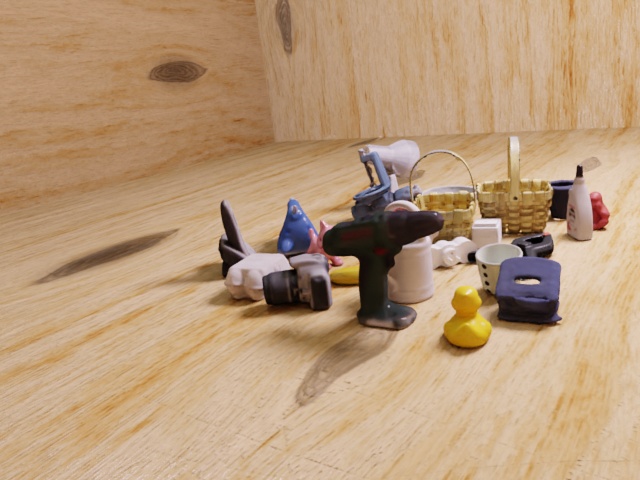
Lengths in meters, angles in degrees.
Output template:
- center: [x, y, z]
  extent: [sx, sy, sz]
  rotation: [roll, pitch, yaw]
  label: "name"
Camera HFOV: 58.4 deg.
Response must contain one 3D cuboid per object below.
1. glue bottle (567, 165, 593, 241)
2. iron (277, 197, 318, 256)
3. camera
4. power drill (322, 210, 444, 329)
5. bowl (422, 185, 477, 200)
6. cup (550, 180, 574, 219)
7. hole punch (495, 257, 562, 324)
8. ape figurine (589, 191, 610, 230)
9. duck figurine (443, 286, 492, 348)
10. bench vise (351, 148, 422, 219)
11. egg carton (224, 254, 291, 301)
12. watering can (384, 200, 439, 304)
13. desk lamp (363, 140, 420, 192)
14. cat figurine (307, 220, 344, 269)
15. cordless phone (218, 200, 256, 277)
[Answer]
- center: [0.602, -0.090, 1.332]
  extent: [0.037, 0.173, 0.078]
  rotation: [-8, 17, -2]
  label: "glue bottle"
- center: [-0.066, -0.048, 1.530]
  extent: [0.118, 0.141, 0.258]
  rotation: [-9, 17, -5]
  label: "iron"
- center: [-0.048, 0.078, 1.169]
  extent: [0.137, 0.101, 0.143]
  rotation: [-8, 17, -3]
  label: "camera"
- center: [0.116, 0.047, 1.015]
  extent: [0.228, 0.208, 0.076]
  rotation: [3, 19, 30]
  label: "power drill"
- center: [0.375, -0.105, 1.654]
  extent: [0.167, 0.075, 0.167]
  rotation: [-7, 16, 2]
  label: "bowl"
- center: [0.643, -0.107, 1.512]
  extent: [0.118, 0.095, 0.091]
  rotation: [-21, 21, -38]
  label: "cup"
- center: [0.362, 0.085, 0.989]
  extent: [0.108, 0.091, 0.101]
  rotation: [1, 18, 26]
  label: "hole punch"
- center: [0.664, -0.073, 1.391]
  extent: [0.076, 0.092, 0.077]
  rotation: [-19, 20, -35]
  label: "ape figurine"
- center: [0.239, 0.119, 0.936]
  extent: [0.077, 0.086, 0.105]
  rotation: [-3, 17, 15]
  label: "duck figurine"
- center: [0.187, -0.163, 1.671]
  extent: [0.207, 0.220, 0.121]
  rotation: [-6, 17, 3]
  label: "bench vise"
- center: [-0.134, 0.078, 1.262]
  extent: [0.107, 0.069, 0.151]
  rotation: [1, 18, 25]
  label: "egg carton"
- center: [0.170, 0.014, 1.126]
  extent: [0.100, 0.194, 0.173]
  rotation: [0, 18, 23]
  label: "watering can"
- center: [0.213, -0.204, 1.809]
  extent: [0.204, 0.214, 0.117]
  rotation: [-14, 18, -22]
  label: "desk lamp"
- center: [0.012, 0.005, 1.360]
  extent: [0.067, 0.118, 0.127]
  rotation: [-18, 19, -31]
  label: "cat figurine"
- center: [-0.208, -0.016, 1.406]
  extent: [0.094, 0.185, 0.147]
  rotation: [-10, 17, -9]
  label: "cordless phone"
